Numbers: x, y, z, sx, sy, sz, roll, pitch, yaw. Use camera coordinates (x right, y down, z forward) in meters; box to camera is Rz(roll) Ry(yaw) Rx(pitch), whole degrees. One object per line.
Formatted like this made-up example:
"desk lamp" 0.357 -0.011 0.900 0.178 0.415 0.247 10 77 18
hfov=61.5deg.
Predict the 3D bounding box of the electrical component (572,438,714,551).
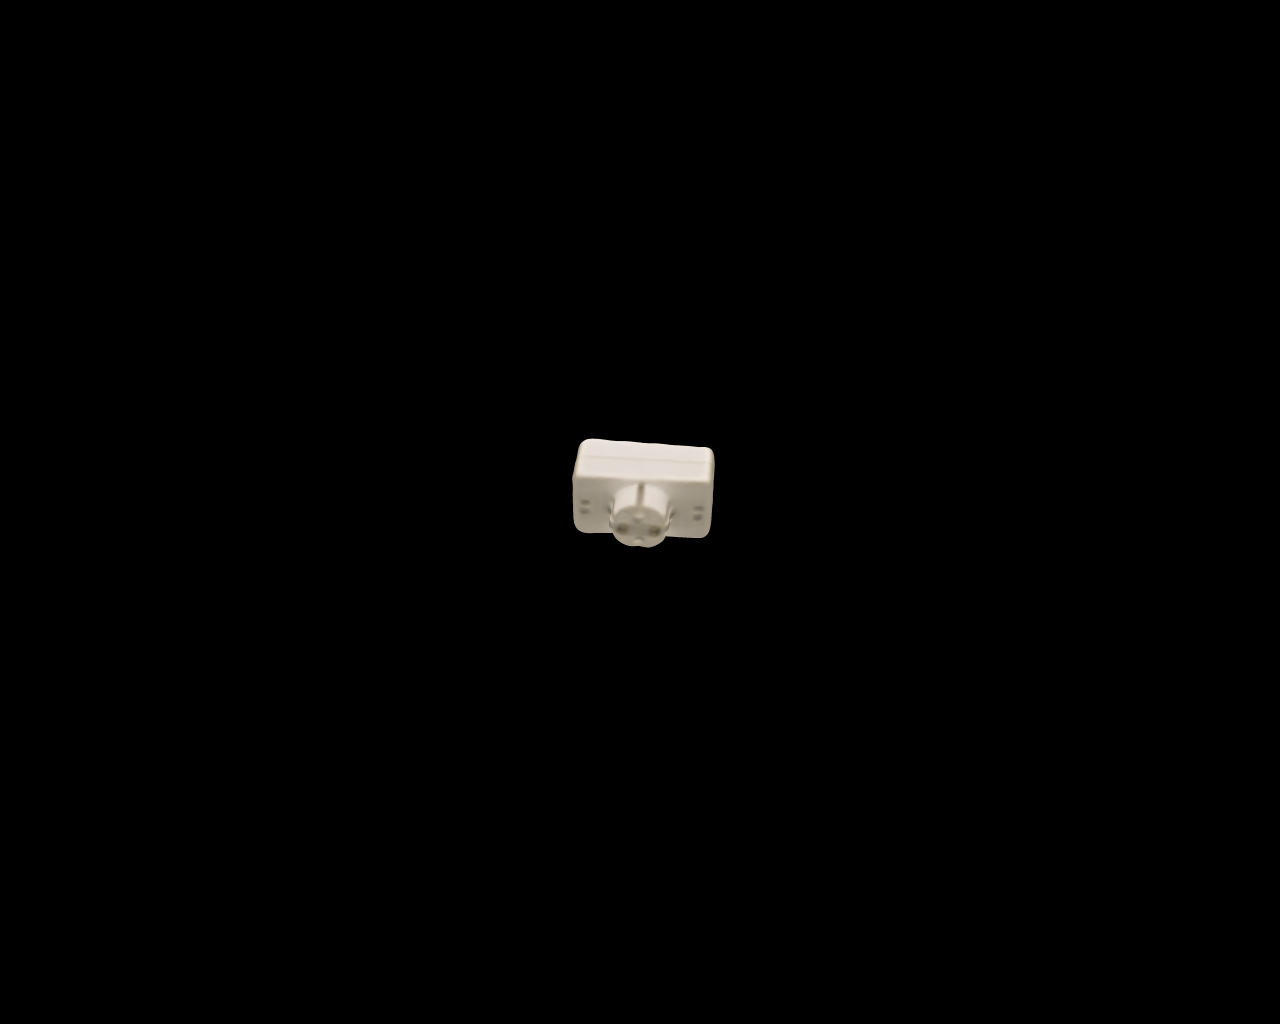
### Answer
"electrical component" 0.001 -0.003 0.650 0.083 0.047 0.076 4 40 4
